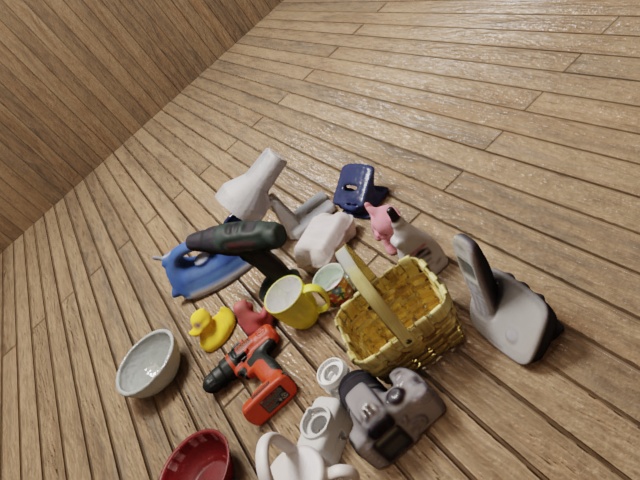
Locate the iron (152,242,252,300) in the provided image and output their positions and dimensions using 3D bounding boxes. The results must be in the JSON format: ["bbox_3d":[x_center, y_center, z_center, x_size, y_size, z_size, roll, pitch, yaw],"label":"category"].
[{"bbox_3d":[-0.282,0.043,1.416,0.258,0.142,0.118,-26,36,20],"label":"iron"}]

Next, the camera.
[{"bbox_3d":[0.089,0.241,0.865,0.143,0.101,0.136,-42,34,-3],"label":"camera"}]

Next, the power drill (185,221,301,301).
[{"bbox_3d":[-0.149,0.039,1.230,0.229,0.209,0.075,-16,40,31],"label":"power drill"}]

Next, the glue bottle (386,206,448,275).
[{"bbox_3d":[0.159,0.003,1.006,0.078,0.174,0.037,-42,34,-2],"label":"glue bottle"}]

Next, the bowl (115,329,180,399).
[{"bbox_3d":[-0.368,0.287,1.277,0.167,0.075,0.167,-25,36,21],"label":"bowl"}]

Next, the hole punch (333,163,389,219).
[{"bbox_3d":[0.083,-0.110,1.285,0.108,0.091,0.101,10,58,49],"label":"hole punch"}]

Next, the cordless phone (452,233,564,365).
[{"bbox_3d":[0.254,0.079,0.817,0.094,0.186,0.147,-43,34,-5],"label":"cordless phone"}]

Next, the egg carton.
[{"bbox_3d":[0.011,0.004,1.242,0.107,0.070,0.150,0,50,44],"label":"egg carton"}]

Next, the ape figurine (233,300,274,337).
[{"bbox_3d":[-0.144,0.159,1.193,0.077,0.092,0.076,-11,43,36],"label":"ape figurine"}]

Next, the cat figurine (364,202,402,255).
[{"bbox_3d":[0.127,-0.037,1.135,0.067,0.118,0.127,-40,34,0],"label":"cat figurine"}]

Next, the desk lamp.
[{"bbox_3d":[-0.108,-0.099,1.345,0.203,0.214,0.117,-39,34,2],"label":"desk lamp"}]

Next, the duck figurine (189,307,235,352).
[{"bbox_3d":[-0.244,0.184,1.266,0.077,0.086,0.105,14,61,51],"label":"duck figurine"}]

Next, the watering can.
[{"bbox_3d":[-0.034,0.339,0.786,0.173,0.195,0.100,-38,34,3],"label":"watering can"}]

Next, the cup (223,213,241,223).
[{"bbox_3d":[-0.176,-0.019,1.427,0.117,0.095,0.092,5,54,47],"label":"cup"}]
